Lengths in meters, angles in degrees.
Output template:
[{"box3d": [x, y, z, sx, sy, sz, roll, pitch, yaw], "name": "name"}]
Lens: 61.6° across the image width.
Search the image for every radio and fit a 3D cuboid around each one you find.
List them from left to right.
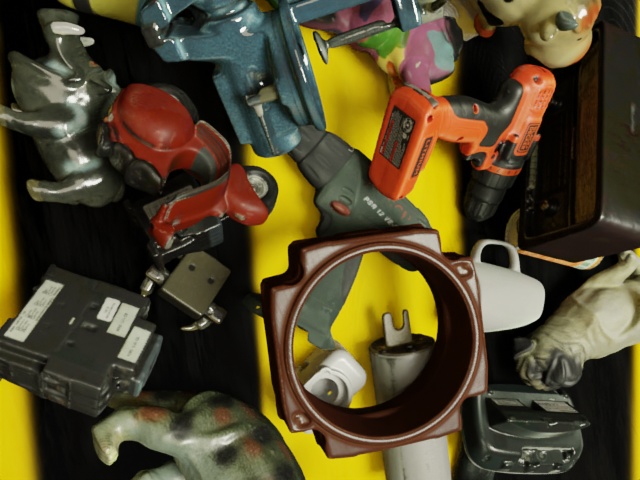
[{"box3d": [0.280, -0.095, 0.570, 0.073, 0.131, 0.229, 16, 71, -12], "name": "radio"}]

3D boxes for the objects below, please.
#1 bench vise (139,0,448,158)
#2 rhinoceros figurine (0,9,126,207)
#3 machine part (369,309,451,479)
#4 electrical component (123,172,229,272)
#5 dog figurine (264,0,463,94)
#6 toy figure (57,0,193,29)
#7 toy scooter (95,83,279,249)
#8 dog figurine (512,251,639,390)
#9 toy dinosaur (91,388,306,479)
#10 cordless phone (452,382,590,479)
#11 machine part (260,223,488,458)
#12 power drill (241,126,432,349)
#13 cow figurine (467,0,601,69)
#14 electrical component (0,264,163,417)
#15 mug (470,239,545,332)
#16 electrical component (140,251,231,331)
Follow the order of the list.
[{"box3d": [-0.018, -0.188, 0.463, 0.241, 0.129, 0.223, -15, 116, 7], "name": "bench vise"}, {"box3d": [-0.244, -0.123, 0.520, 0.112, 0.073, 0.190, -13, 97, -9], "name": "rhinoceros figurine"}, {"box3d": [0.104, 0.198, 0.615, 0.079, 0.079, 0.243, -10, 96, -10], "name": "machine part"}, {"box3d": [-0.129, -0.027, 0.550, 0.119, 0.047, 0.075, -25, 71, -17], "name": "electrical component"}, {"box3d": [0.045, -0.223, 0.556, 0.191, 0.108, 0.219, -24, 101, -9], "name": "dog figurine"}, {"box3d": [-0.175, -0.244, 0.522, 0.180, 0.082, 0.089, 22, 91, -15], "name": "toy figure"}, {"box3d": [-0.134, -0.062, 0.487, 0.184, 0.075, 0.135, 40, 46, -1], "name": "toy scooter"}, {"box3d": [0.342, 0.113, 0.662, 0.172, 0.121, 0.190, 26, 120, -35], "name": "dog figurine"}, {"box3d": [-0.089, 0.234, 0.532, 0.192, 0.131, 0.405, -22, 62, -40], "name": "toy dinosaur"}, {"box3d": [0.235, 0.271, 0.657, 0.147, 0.089, 0.184, 7, 104, -12], "name": "cordless phone"}, {"box3d": [0.051, 0.091, 0.515, 0.201, 0.087, 0.201, -8, 95, -12], "name": "machine part"}, {"box3d": [-0.001, -0.002, 0.584, 0.232, 0.086, 0.207, 32, 81, -12], "name": "power drill"}, {"box3d": [0.193, -0.250, 0.519, 0.085, 0.127, 0.195, -44, 99, -2], "name": "cow figurine"}, {"box3d": [-0.225, 0.098, 0.517, 0.134, 0.115, 0.058, 22, 134, -5], "name": "electrical component"}, {"box3d": [0.206, 0.055, 0.628, 0.107, 0.081, 0.109, 7, 89, -22], "name": "mug"}, {"box3d": [-0.142, 0.050, 0.573, 0.102, 0.045, 0.078, 32, 60, -15], "name": "electrical component"}]
